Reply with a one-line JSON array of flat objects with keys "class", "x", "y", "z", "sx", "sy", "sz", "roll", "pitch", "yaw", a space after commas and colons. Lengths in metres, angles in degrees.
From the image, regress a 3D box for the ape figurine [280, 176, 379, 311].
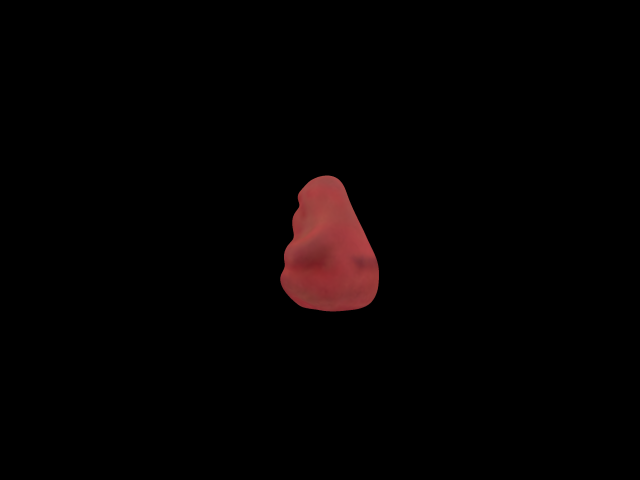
[{"class": "ape figurine", "x": 0.004, "y": 0.001, "z": 0.400, "sx": 0.075, "sy": 0.092, "sz": 0.078, "roll": 2, "pitch": 3, "yaw": 41}]
